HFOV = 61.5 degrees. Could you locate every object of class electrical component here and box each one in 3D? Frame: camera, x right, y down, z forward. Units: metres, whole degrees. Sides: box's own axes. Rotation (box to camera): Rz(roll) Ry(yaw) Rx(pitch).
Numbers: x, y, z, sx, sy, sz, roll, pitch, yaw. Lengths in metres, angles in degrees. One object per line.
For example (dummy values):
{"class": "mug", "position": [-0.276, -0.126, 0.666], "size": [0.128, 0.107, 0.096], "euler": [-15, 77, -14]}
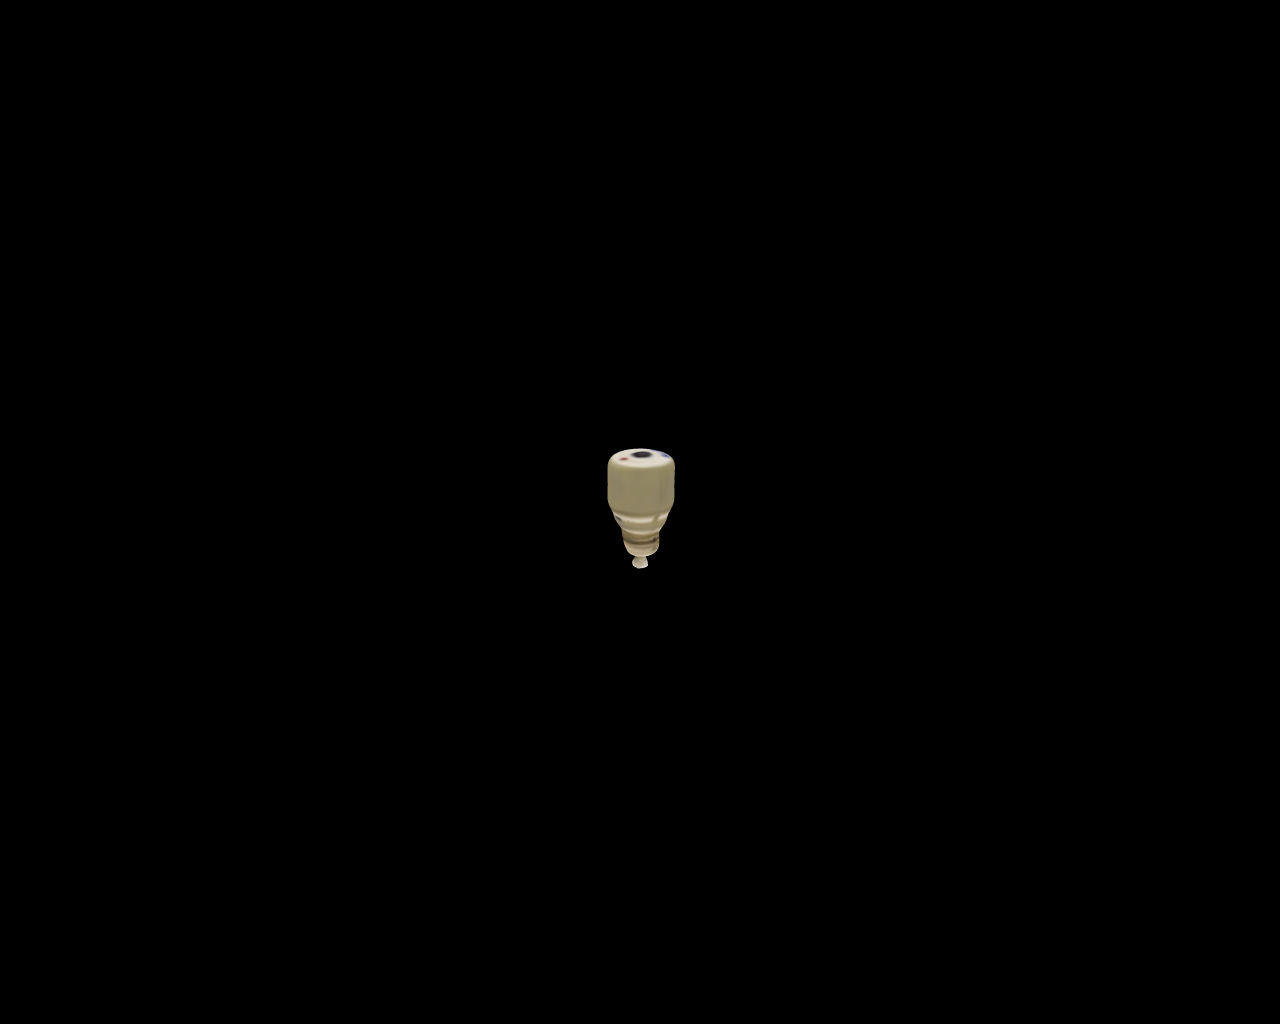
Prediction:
{"class": "electrical component", "position": [0.001, -0.003, 0.650], "size": [0.040, 0.078, 0.040], "euler": [0, 21, 0]}
